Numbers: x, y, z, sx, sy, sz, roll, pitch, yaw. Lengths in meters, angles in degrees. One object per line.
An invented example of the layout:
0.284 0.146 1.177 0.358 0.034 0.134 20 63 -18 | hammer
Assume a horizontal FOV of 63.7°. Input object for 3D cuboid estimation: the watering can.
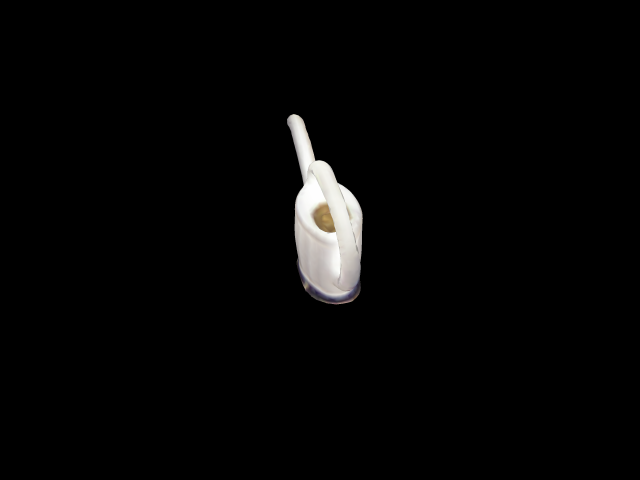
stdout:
0.003 -0.043 0.850 0.104 0.219 0.356 -10 44 -10 | watering can
